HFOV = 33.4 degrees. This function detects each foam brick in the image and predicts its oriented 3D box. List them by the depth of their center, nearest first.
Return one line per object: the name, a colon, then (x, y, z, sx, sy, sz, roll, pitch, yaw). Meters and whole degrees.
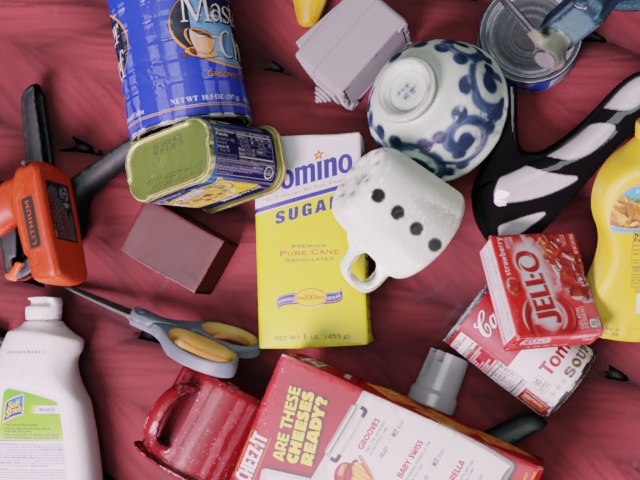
foam brick: (-0.119, 0.006, 0.902, 0.078, 0.051, 0.053, 30, 92, 8)

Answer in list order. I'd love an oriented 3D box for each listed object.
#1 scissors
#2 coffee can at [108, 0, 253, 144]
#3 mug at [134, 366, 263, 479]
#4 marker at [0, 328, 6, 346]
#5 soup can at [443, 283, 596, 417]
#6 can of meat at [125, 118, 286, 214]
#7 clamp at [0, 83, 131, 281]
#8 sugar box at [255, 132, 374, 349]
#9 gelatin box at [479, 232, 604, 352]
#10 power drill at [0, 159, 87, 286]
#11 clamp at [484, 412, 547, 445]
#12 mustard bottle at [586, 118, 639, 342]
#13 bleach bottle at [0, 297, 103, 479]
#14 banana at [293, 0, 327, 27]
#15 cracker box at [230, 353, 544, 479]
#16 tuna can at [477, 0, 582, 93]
scissors: (-0.132, 0.068, 0.909, 0.202, 0.096, 0.016, 26, 109, 38)
coffee can: (-0.118, -0.156, 0.886, 0.103, 0.102, 0.140, -11, 85, 6)
mug: (-0.098, 0.148, 0.861, 0.093, 0.117, 0.081, 24, 84, 37)
marker: (-0.329, 0.064, 0.941, 0.121, 0.020, 0.020, 25, 90, 8)
soup can: (0.159, 0.085, 0.852, 0.102, 0.068, 0.068, 38, 91, 8)
can of meat: (-0.094, -0.060, 0.860, 0.102, 0.083, 0.057, -17, 78, 37)
clamp: (-0.221, -0.041, 0.925, 0.120, 0.039, 0.171, 15, 92, 13)
sugar box: (-0.006, 0.001, 0.891, 0.093, 0.048, 0.176, -3, 87, 7)
gelatin box: (0.169, 0.039, 0.820, 0.073, 0.030, 0.089, -2, 63, -16)
power drill: (-0.291, 0.021, 0.888, 0.188, 0.057, 0.184, -14, 82, 15)
clamp: (0.079, 0.222, 0.869, 0.210, 0.036, 0.164, 0, 86, 9)
mustard bottle: (0.254, -0.018, 0.811, 0.096, 0.058, 0.192, -2, 115, -1)
bleach bottle: (-0.226, 0.174, 0.900, 0.102, 0.068, 0.251, -1, 84, 6)
banana: (0.029, -0.274, 0.908, 0.070, 0.037, 0.198, 42, 92, 9)
cracker box: (0.043, 0.202, 0.821, 0.214, 0.072, 0.164, 22, 90, 13)
tuna can: (0.173, -0.167, 0.884, 0.086, 0.033, 0.086, -1, 86, 7)
